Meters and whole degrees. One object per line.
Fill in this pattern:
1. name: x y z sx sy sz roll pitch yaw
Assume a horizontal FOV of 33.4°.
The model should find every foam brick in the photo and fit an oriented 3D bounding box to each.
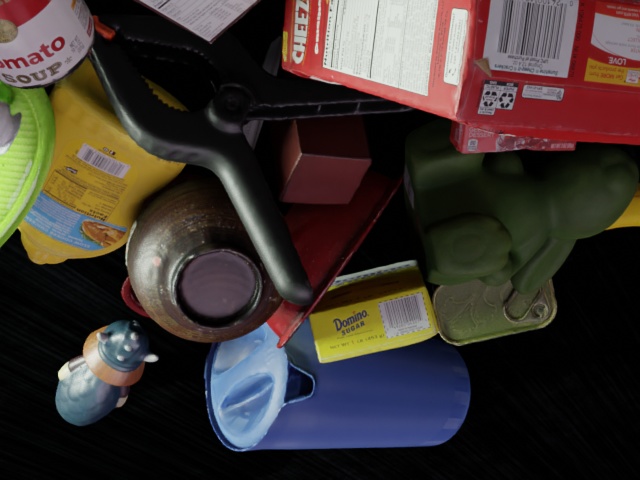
1. foam brick: -0.001 -0.070 0.722 0.051 0.078 0.053 4 145 -19

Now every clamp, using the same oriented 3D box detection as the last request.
1. clamp: -0.055 -0.066 0.649 0.210 0.164 0.036 24 160 -6

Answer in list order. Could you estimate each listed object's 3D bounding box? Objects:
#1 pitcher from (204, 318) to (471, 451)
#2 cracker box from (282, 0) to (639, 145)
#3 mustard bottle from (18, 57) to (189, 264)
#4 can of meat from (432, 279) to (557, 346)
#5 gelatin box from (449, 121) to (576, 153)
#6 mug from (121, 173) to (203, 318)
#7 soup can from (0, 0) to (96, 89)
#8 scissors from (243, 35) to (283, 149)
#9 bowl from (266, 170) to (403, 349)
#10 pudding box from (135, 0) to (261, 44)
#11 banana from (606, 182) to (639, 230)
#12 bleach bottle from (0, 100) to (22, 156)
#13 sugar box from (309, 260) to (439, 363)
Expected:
1. pitcher: 0.016 0.136 1.022 0.242 0.149 0.145 11 127 -35
2. cracker box: 0.093 -0.103 0.571 0.164 0.214 0.072 1 104 -24
3. mustard bottle: -0.165 -0.038 0.740 0.096 0.058 0.192 26 137 -18
4. can of meat: 0.149 0.048 0.936 0.102 0.057 0.084 -13 -172 6
5. gelatin box: 0.137 -0.099 0.731 0.089 0.030 0.073 -2 117 -14
6. mug: -0.106 0.010 0.814 0.093 0.081 0.117 -4 147 -9
7. soup can: -0.171 -0.138 0.577 0.068 0.068 0.102 -14 149 5
8. scissors: -0.077 -0.039 0.716 0.096 0.016 0.202 -1 113 -14
9. bowl: -0.005 0.001 0.801 0.055 0.162 0.162 36 137 -1
10. pudding box: -0.073 -0.167 0.586 0.090 0.039 0.113 -32 140 31
11. banana: 0.268 -0.021 0.909 0.197 0.037 0.070 -4 146 -21
12. bleach bottle: -0.283 -0.103 0.566 0.250 0.068 0.103 25 133 -31
13. sugar box: 0.043 0.054 0.875 0.093 0.048 0.176 -13 -173 3
